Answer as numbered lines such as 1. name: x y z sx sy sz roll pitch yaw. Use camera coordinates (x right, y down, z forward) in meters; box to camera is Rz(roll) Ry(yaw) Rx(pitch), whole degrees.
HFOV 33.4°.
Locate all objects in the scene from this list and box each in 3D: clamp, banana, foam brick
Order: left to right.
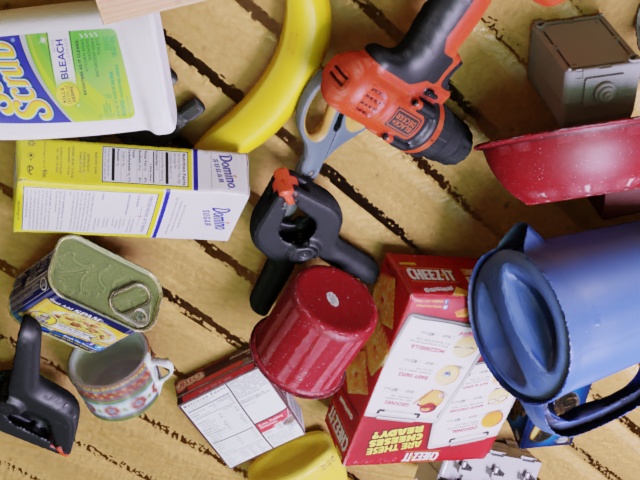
1. clamp: -0.286 0.133 0.950 0.165 0.036 0.210 -3 142 14
2. banana: -0.039 -0.130 0.828 0.069 0.037 0.198 23 118 -6
3. clamp: -0.006 0.001 0.918 0.120 0.039 0.171 -16 145 -11
4. foam brick: 0.277 -0.058 0.944 0.078 0.053 0.051 -11 129 -4

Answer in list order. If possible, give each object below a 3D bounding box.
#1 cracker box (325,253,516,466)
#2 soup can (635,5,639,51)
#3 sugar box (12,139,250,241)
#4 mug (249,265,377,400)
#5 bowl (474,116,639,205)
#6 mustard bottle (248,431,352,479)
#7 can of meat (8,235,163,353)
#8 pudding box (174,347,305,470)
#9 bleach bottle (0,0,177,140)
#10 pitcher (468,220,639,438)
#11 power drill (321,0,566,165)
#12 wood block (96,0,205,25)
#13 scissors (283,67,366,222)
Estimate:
1. cracker box: 0.113 0.116 1.019 0.164 0.072 0.214 3 126 -23
2. soup can: 0.317 -0.173 0.858 0.102 0.068 0.068 1 126 -15
3. sugar box: -0.150 -0.038 0.842 0.176 0.048 0.093 1 157 -17
4. mug: 0.004 0.072 0.922 0.117 0.093 0.082 -29 158 -48
5. bowl: 0.207 -0.062 0.857 0.162 0.162 0.055 -9 91 -7
6. mustard bottle: 0.004 0.286 1.135 0.096 0.058 0.191 -27 128 1
7. can of meat: -0.198 0.049 0.892 0.102 0.057 0.084 29 143 -29
8. pudding box: -0.076 0.163 1.036 0.090 0.039 0.113 -25 126 6
9. bleach bottle: -0.235 -0.111 0.766 0.251 0.068 0.102 -8 109 -1
10. pitcher: 0.260 0.057 0.920 0.242 0.145 0.149 -13 144 -25
11. power drill: 0.110 -0.146 0.818 0.188 0.057 0.184 -50 145 16
12. wood block: -0.059 -0.225 0.715 0.206 0.090 0.091 -14 129 -3
13. scissors: 0.007 -0.069 0.891 0.096 0.016 0.202 -20 147 -24
